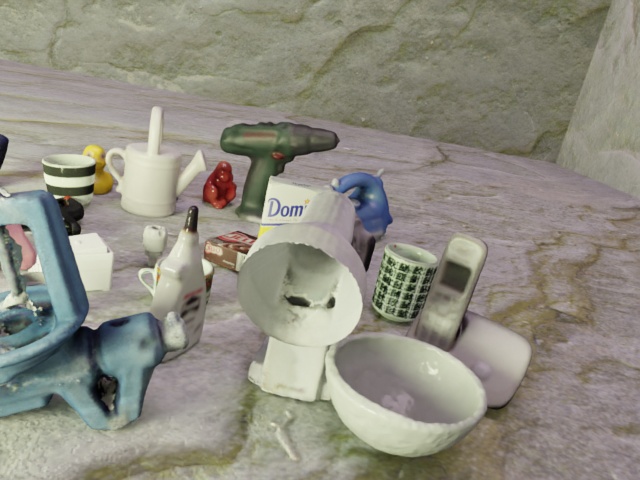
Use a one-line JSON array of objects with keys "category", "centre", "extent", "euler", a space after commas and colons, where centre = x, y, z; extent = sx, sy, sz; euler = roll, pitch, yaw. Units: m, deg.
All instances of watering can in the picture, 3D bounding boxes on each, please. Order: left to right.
[{"category": "watering can", "centre": [-0.298, -0.148, 1.057], "extent": [0.173, 0.194, 0.100], "euler": [0, 22, -33]}]

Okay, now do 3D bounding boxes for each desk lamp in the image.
[{"category": "desk lamp", "centre": [-0.014, 0.061, 0.609], "extent": [0.118, 0.213, 0.203], "euler": [14, 19, 5]}]

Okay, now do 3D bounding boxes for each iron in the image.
[{"category": "iron", "centre": [0.053, -0.072, 1.150], "extent": [0.118, 0.141, 0.259], "euler": [25, 22, 32]}]

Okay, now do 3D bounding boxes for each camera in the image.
[{"category": "camera", "centre": [0.009, 0.003, 0.967], "extent": [0.142, 0.101, 0.137], "euler": [20, 20, 20]}]

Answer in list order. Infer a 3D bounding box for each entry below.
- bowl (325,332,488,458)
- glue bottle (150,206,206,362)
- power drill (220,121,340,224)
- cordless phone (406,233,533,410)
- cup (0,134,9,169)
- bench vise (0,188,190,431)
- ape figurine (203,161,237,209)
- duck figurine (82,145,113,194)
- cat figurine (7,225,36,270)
[{"category": "bowl", "centre": [0.080, 0.166, 0.585], "extent": [0.167, 0.075, 0.167], "euler": [11, 19, -4]}, {"category": "glue bottle", "centre": [-0.152, 0.044, 0.632], "extent": [0.037, 0.173, 0.078], "euler": [18, 20, 16]}, {"category": "power drill", "centre": [-0.090, -0.136, 1.137], "extent": [0.229, 0.208, 0.075], "euler": [14, 19, 4]}, {"category": "cordless phone", "centre": [0.187, 0.095, 0.688], "extent": [0.147, 0.185, 0.094], "euler": [21, 21, 24]}, {"category": "cup", "centre": [-0.603, -0.137, 0.984], "extent": [0.118, 0.095, 0.091], "euler": [3, 21, -26]}, {"category": "bench vise", "centre": [-0.222, 0.052, 0.491], "extent": [0.208, 0.220, 0.121], "euler": [-3, 24, -38]}, {"category": "ape figurine", "centre": [-0.206, -0.119, 1.194], "extent": [0.078, 0.092, 0.075], "euler": [-3, 24, -38]}, {"category": "duck figurine", "centre": [-0.444, -0.145, 1.124], "extent": [0.078, 0.086, 0.104], "euler": [2, 21, -28]}, {"category": "cat figurine", "centre": [-0.424, -0.016, 0.716], "extent": [0.067, 0.118, 0.128], "euler": [22, 21, 26]}]
